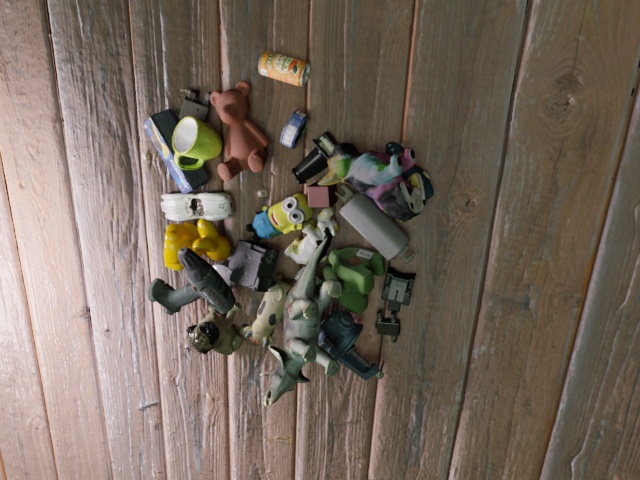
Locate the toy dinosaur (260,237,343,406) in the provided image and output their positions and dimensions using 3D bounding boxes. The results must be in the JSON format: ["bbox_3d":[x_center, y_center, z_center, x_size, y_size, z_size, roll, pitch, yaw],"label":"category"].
[{"bbox_3d":[-0.043,0.194,1.289,0.192,0.131,0.404,3,83,52],"label":"toy dinosaur"}]

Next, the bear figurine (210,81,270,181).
[{"bbox_3d":[-0.192,-0.255,1.245,0.120,0.132,0.195,-10,113,17],"label":"bear figurine"}]

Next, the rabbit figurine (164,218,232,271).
[{"bbox_3d":[-0.309,0.005,1.381,0.173,0.122,0.162,12,152,-14],"label":"rabbit figurine"}]

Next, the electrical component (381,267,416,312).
[{"bbox_3d":[0.189,0.132,1.330,0.075,0.048,0.119,17,112,9],"label":"electrical component"}]

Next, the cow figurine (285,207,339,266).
[{"bbox_3d":[-0.003,-0.004,1.318,0.098,0.068,0.167,41,115,-2],"label":"cow figurine"}]

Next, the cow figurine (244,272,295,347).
[{"bbox_3d":[-0.127,0.192,1.398,0.085,0.127,0.194,27,113,7],"label":"cow figurine"}]

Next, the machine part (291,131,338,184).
[{"bbox_3d":[-0.009,-0.188,1.268,0.084,0.039,0.139,43,114,-13],"label":"machine part"}]

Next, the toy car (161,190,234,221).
[{"bbox_3d":[-0.319,-0.088,1.382,0.202,0.056,0.073,0,111,15],"label":"toy car"}]

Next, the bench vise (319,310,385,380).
[{"bbox_3d":[0.056,0.285,1.385,0.240,0.129,0.223,40,125,-1],"label":"bench vise"}]

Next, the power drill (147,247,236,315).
[{"bbox_3d":[-0.341,0.113,1.377,0.207,0.086,0.231,-21,130,24],"label":"power drill"}]

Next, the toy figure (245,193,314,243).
[{"bbox_3d":[-0.097,-0.057,1.321,0.180,0.089,0.082,-27,115,32],"label":"toy figure"}]

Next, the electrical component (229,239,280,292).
[{"bbox_3d":[-0.175,0.062,1.366,0.134,0.058,0.114,15,92,42],"label":"electrical component"}]

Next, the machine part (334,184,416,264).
[{"bbox_3d":[0.128,-0.035,1.266,0.243,0.079,0.079,45,115,-5],"label":"machine part"}]

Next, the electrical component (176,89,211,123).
[{"bbox_3d":[-0.308,-0.318,1.300,0.078,0.045,0.102,11,118,-14],"label":"electrical component"}]

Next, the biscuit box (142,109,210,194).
[{"bbox_3d":[-0.355,-0.216,1.331,0.059,0.063,0.202,-14,108,51],"label":"biscuit box"}]

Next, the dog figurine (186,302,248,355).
[{"bbox_3d":[-0.282,0.271,1.437,0.121,0.190,0.172,-14,108,20],"label":"dog figurine"}]

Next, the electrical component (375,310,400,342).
[{"bbox_3d":[0.174,0.223,1.379,0.063,0.021,0.093,2,120,17],"label":"electrical component"}]

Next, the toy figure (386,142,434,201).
[{"bbox_3d":[0.199,-0.155,1.213,0.064,0.058,0.154,-38,97,-14],"label":"toy figure"}]

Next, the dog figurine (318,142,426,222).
[{"bbox_3d":[0.107,-0.127,1.185,0.219,0.108,0.191,-3,113,38],"label":"dog figurine"}]

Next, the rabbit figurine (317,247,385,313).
[{"bbox_3d":[0.071,0.113,1.322,0.159,0.121,0.170,11,128,15],"label":"rabbit figurine"}]
